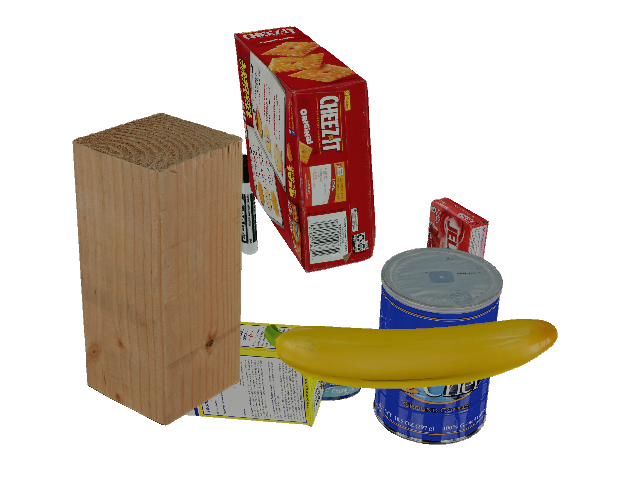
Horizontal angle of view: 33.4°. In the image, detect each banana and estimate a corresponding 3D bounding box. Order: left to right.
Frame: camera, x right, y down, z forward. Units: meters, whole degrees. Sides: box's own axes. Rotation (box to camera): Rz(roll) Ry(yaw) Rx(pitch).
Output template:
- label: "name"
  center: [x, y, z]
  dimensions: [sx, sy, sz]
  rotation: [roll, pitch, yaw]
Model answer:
- label: "banana"
  center: [0.055, 0.069, 0.693]
  dimensions: [0.198, 0.037, 0.069]
  rotation: [1, 28, 8]

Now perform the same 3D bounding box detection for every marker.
- label: "marker"
  center: [-0.080, -0.039, 1.159]
  dimensions: [0.020, 0.121, 0.020]
  rotation: [0, 35, 0]

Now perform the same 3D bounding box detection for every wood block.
- label: "wood block"
  center: [-0.120, 0.020, 0.806]
  dimensions: [0.090, 0.206, 0.090]
  rotation: [20, 30, 33]

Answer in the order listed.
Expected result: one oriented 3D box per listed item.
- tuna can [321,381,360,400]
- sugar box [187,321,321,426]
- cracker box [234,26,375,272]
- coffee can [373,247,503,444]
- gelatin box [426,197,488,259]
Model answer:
- label: "tuna can"
  center: [0.005, 0.149, 1.200]
  dimensions: [0.086, 0.034, 0.086]
  rotation: [1, 14, -1]
- label: "sugar box"
  center: [-0.090, 0.119, 0.987]
  dimensions: [0.176, 0.093, 0.048]
  rotation: [5, 35, 12]
- label: "cracker box"
  center: [-0.016, -0.091, 0.970]
  dimensions: [0.072, 0.164, 0.214]
  rotation: [-10, 25, -13]
- label: "coffee can"
  center: [0.100, 0.091, 0.932]
  dimensions: [0.103, 0.140, 0.103]
  rotation: [1, 28, -1]
- label: "gelatin box"
  center: [0.159, 0.004, 1.257]
  dimensions: [0.030, 0.089, 0.073]
  rotation: [-15, 33, -30]
